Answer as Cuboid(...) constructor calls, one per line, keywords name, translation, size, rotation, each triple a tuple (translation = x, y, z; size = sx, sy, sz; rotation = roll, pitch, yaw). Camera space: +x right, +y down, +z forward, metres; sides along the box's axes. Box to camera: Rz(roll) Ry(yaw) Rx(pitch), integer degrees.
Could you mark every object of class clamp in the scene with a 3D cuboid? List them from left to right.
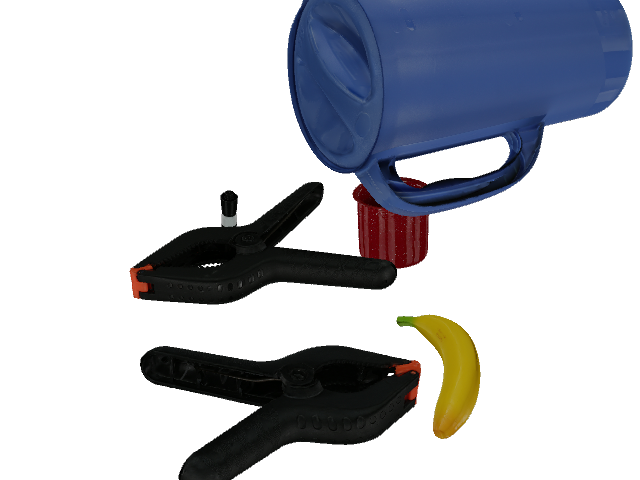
Cuboid(name="clamp", translation=(-0.059, 0.007, 0.908), size=(0.209, 0.036, 0.165), rotation=(-10, 32, -13))
Cuboid(name="clamp", translation=(-0.018, 0.100, 0.630), size=(0.171, 0.039, 0.120), rotation=(-3, 36, -11))

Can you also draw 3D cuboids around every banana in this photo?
Cuboid(name="banana", translation=(0.132, 0.132, 1.107), size=(0.069, 0.037, 0.198), rotation=(-26, 30, 7))

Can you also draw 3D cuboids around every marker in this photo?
Cuboid(name="marker", translation=(-0.102, -0.006, 1.187), size=(0.020, 0.121, 0.020), rotation=(2, 41, -2))

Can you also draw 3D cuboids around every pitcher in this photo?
Cuboid(name="pitcher", translation=(0.110, -0.121, 0.785), size=(0.242, 0.149, 0.145), rotation=(-11, 33, -27))

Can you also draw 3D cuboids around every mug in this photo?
Cuboid(name="mug", translation=(0.092, -0.024, 1.257), size=(0.093, 0.081, 0.117), rotation=(17, 33, 34))
